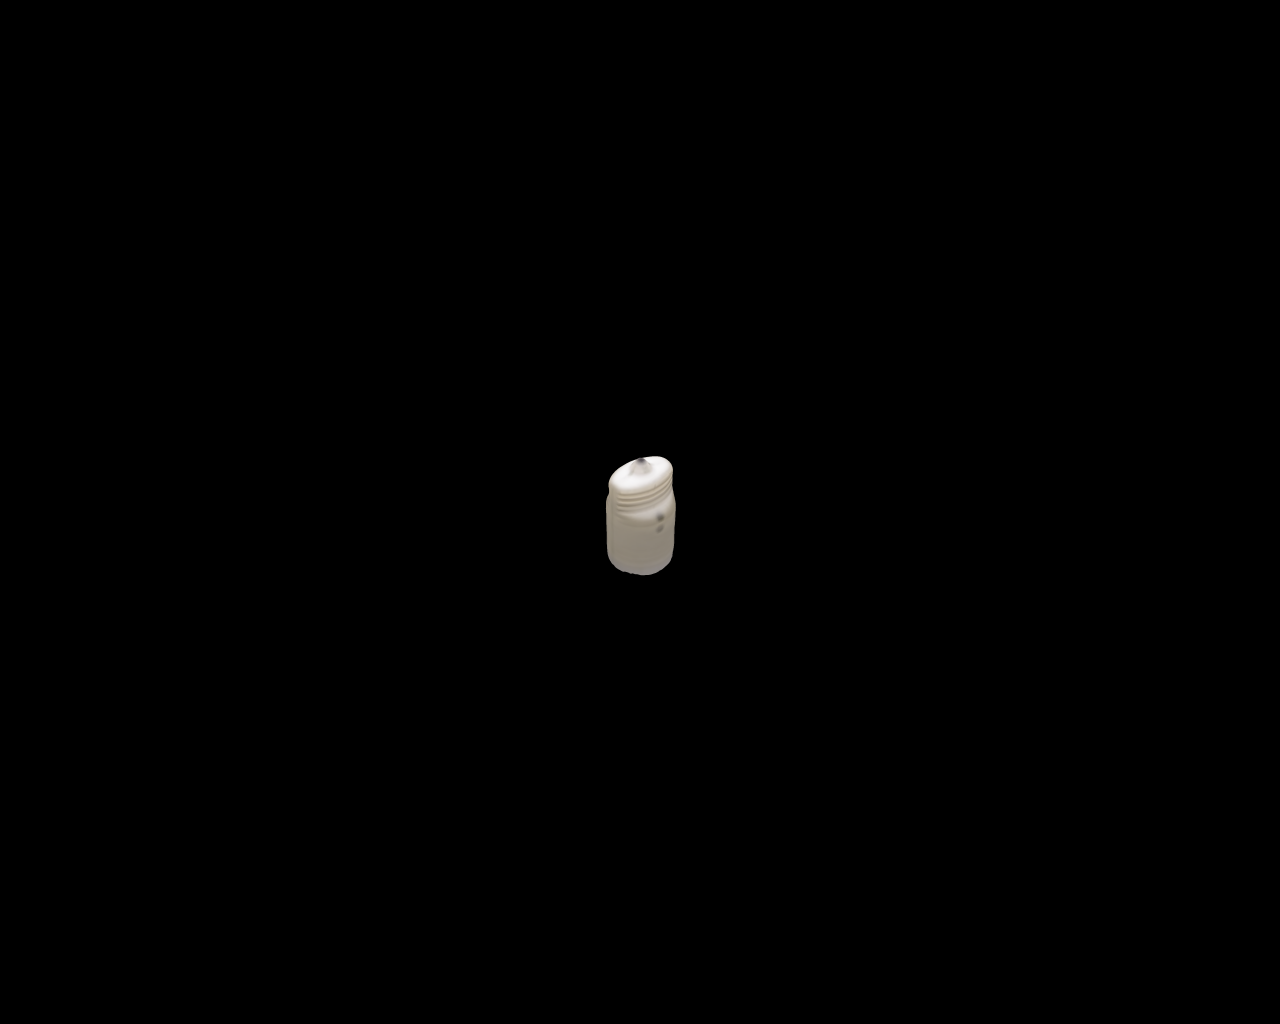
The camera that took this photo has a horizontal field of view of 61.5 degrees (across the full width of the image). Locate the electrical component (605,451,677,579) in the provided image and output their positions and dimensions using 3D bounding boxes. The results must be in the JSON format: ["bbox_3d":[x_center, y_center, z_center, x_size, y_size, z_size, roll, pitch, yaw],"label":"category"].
[{"bbox_3d":[0.001,-0.003,0.650,0.043,0.080,0.043,0,43,0],"label":"electrical component"}]
